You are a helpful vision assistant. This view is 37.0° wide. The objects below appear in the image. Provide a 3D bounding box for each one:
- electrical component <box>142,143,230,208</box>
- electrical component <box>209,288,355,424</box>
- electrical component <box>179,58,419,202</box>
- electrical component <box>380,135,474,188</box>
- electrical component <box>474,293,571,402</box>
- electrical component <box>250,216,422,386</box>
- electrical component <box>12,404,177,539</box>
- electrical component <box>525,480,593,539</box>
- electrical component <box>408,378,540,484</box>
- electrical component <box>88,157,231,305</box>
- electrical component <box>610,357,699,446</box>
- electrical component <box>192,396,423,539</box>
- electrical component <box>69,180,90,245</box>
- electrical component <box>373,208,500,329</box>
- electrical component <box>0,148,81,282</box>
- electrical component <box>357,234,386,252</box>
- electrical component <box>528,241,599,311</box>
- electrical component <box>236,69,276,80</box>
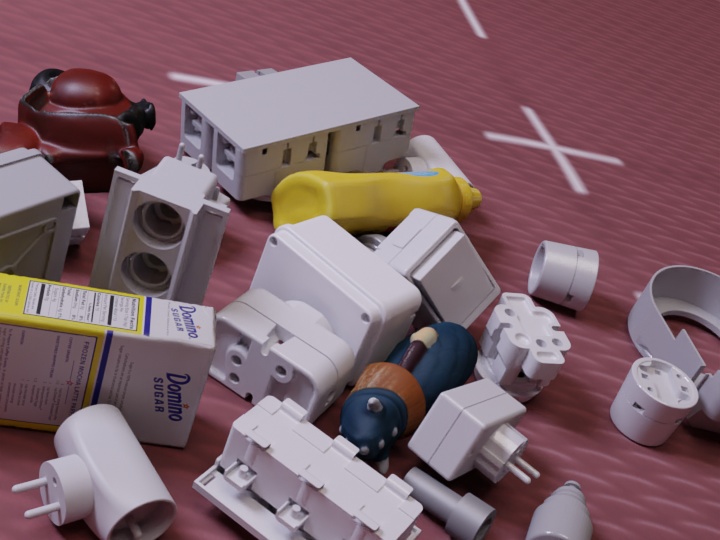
[{"bbox_3d":[-0.140,-0.064,0.847,0.066,0.076,0.047,31,36,14],"label":"electrical component"},{"bbox_3d":[-0.055,0.059,0.748,0.095,0.053,0.059,32,36,15],"label":"electrical component"},{"bbox_3d":[-0.055,-0.126,0.966,0.186,0.060,0.105,-19,44,-33],"label":"electrical component"},{"bbox_3d":[0.057,-0.088,1.013,0.079,0.043,0.077,-4,42,-31],"label":"electrical component"},{"bbox_3d":[0.122,0.065,0.831,0.058,0.057,0.078,5,38,-23],"label":"electrical component"},{"bbox_3d":[-0.022,0.022,0.795,0.113,0.078,0.057,39,36,24],"label":"electrical component"},{"bbox_3d":[-0.157,0.123,0.616,0.079,0.044,0.077,-10,46,-37],"label":"electrical component"},{"bbox_3d":[0.134,0.169,0.712,0.040,0.040,0.078,26,35,7],"label":"electrical component"},{"bbox_3d":[0.088,0.118,0.729,0.076,0.047,0.083,37,18,22],"label":"electrical component"},{"bbox_3d":[-0.137,-0.011,0.739,0.079,0.121,0.063,21,32,-1],"label":"electrical component"},{"bbox_3d":[0.229,0.104,0.843,0.055,0.047,0.055,14,35,-10],"label":"electrical component"},{"bbox_3d":[-0.027,0.136,0.651,0.121,0.063,0.079,34,36,17],"label":"electrical component"},{"bbox_3d":[-0.232,-0.039,0.787,0.055,0.066,0.048,-7,79,-24],"label":"electrical component"},{"bbox_3d":[0.063,0.009,0.832,0.061,0.096,0.061,-45,32,-15],"label":"electrical component"},{"bbox_3d":[-0.247,-0.012,0.695,0.056,0.108,0.109,39,38,19],"label":"electrical component"},{"bbox_3d":[0.000,0.000,0.865,0.066,0.048,0.055,39,46,24],"label":"electrical component"},{"bbox_3d":[0.178,0.004,0.946,0.047,0.055,0.055,15,35,-3],"label":"electrical component"},{"bbox_3d":[-0.088,-0.165,1.040,0.066,0.048,0.055,-17,42,-42],"label":"electrical component"}]
